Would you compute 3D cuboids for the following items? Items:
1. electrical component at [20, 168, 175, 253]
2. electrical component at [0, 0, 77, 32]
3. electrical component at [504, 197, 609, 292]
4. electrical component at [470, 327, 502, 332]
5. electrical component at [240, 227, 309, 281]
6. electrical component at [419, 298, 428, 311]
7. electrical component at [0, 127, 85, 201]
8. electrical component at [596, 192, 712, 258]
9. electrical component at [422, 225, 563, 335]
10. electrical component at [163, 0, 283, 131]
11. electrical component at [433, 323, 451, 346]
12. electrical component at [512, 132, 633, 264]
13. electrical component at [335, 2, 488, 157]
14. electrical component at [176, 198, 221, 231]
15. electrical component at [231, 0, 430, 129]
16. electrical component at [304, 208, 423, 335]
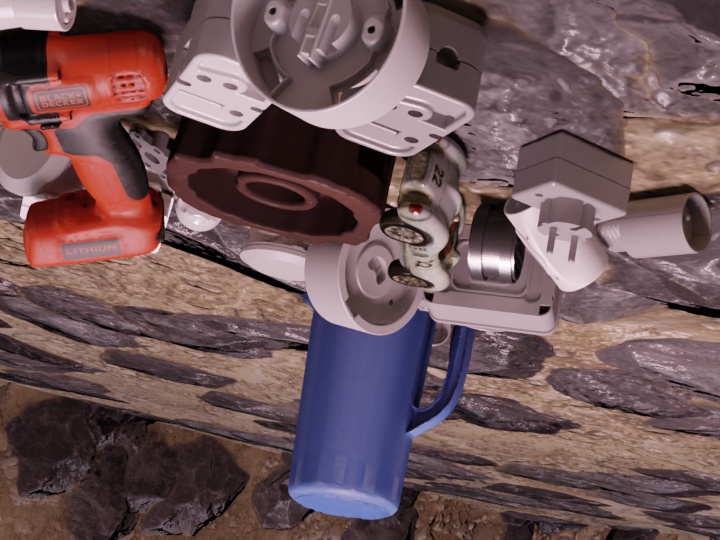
[{"bbox_3d":[-0.226,-0.060,0.931,0.121,0.063,0.078,15,122,-12],"label":"electrical component"},{"bbox_3d":[-0.203,-0.161,0.640,0.065,0.044,0.044,5,163,6],"label":"electrical component"},{"bbox_3d":[0.142,-0.032,0.808,0.077,0.044,0.079,51,-174,-20],"label":"electrical component"},{"bbox_3d":[0.120,0.023,1.007,0.058,0.057,0.078,14,164,-8],"label":"electrical component"},{"bbox_3d":[-0.066,-0.024,0.986,0.080,0.051,0.080,11,164,3],"label":"electrical component"},{"bbox_3d":[0.057,0.005,0.991,0.066,0.055,0.048,9,164,7],"label":"electrical component"},{"bbox_3d":[-0.239,-0.091,0.833,0.080,0.080,0.051,2,166,30],"label":"electrical component"},{"bbox_3d":[0.210,-0.031,0.788,0.043,0.043,0.081,26,159,-40],"label":"electrical component"},{"bbox_3d":[0.117,0.009,0.924,0.113,0.078,0.057,6,160,17],"label":"electrical component"},{"bbox_3d":[-0.075,-0.128,0.629,0.054,0.059,0.095,18,163,-21],"label":"electrical component"},{"bbox_3d":[0.048,0.062,1.207,0.079,0.044,0.077,19,162,-24],"label":"electrical component"},{"bbox_3d":[0.142,-0.043,0.733,0.066,0.076,0.047,19,163,-25],"label":"electrical component"},{"bbox_3d":[0.029,-0.110,0.616,0.054,0.059,0.095,18,163,-20],"label":"electrical component"},{"bbox_3d":[-0.141,-0.055,0.948,0.043,0.043,0.062,15,165,-12],"label":"electrical component"},{"bbox_3d":[-0.015,-0.123,0.544,0.099,0.099,0.064,4,168,24],"label":"electrical component"},{"bbox_3d":[0.000,0.000,0.930,0.060,0.108,0.108,4,163,46],"label":"electrical component"}]
